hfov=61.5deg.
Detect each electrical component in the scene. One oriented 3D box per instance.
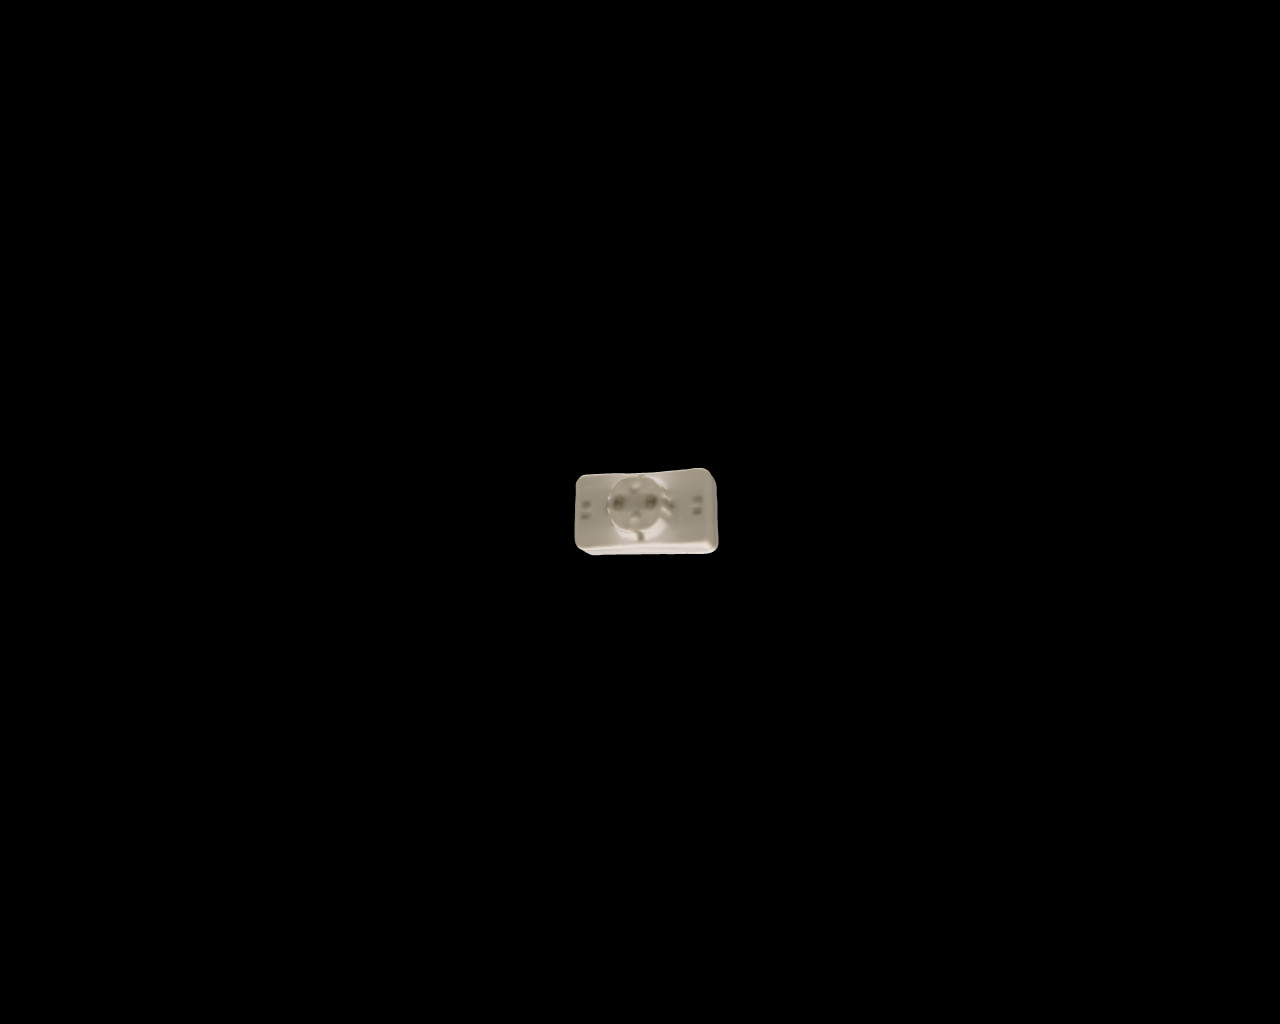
[{"bbox_3d":[0.001,-0.003,0.650,0.083,0.047,0.075,-2,-11,12],"label":"electrical component"}]
